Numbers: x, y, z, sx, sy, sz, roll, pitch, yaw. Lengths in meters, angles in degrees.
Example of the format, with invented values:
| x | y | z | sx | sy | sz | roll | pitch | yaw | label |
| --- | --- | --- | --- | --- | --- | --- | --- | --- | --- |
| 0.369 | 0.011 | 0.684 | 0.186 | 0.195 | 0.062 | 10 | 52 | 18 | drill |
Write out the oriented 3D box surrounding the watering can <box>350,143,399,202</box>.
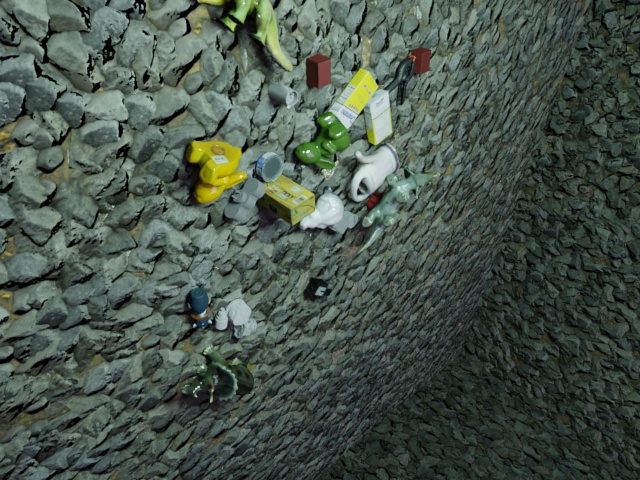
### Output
| x | y | z | sx | sy | sz | roll | pitch | yaw | label |
| --- | --- | --- | --- | --- | --- | --- | --- | --- | --- |
| 0.190 | -0.262 | 1.833 | 0.227 | 0.105 | 0.341 | -44 | 161 | -17 | watering can |

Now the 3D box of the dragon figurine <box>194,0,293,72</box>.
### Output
| x | y | z | sx | sy | sz | roll | pitch | yaw | label |
| --- | --- | --- | --- | --- | --- | --- | --- | --- | --- |
| -0.143 | -0.584 | 1.184 | 0.407 | 0.123 | 0.243 | 23 | 90 | -58 | dragon figurine |

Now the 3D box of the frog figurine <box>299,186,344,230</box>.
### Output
| x | y | z | sx | sy | sz | roll | pitch | yaw | label |
| --- | --- | --- | --- | --- | --- | --- | --- | --- | --- |
| 0.005 | -0.088 | 1.755 | 0.162 | 0.123 | 0.134 | -45 | 166 | -38 | frog figurine |
